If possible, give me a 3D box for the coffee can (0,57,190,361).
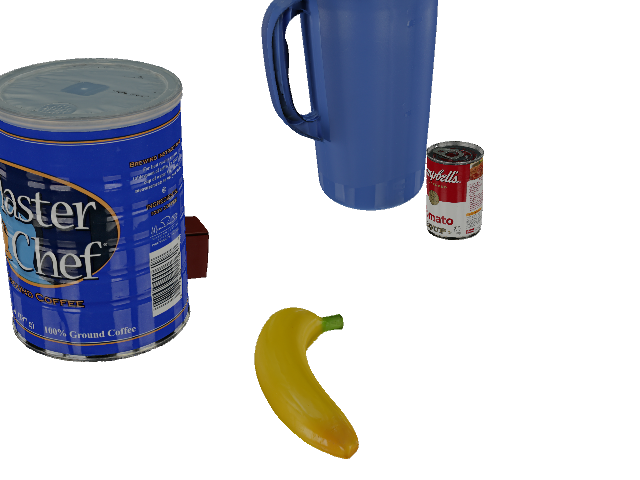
[{"bbox_3d":[-0.125,-0.019,0.591,0.103,0.140,0.103,1,26,-1],"label":"coffee can"}]

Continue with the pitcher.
[{"bbox_3d":[0.038,-0.150,1.022,0.149,0.243,0.144,8,38,14],"label":"pitcher"}]

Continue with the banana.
[{"bbox_3d":[-0.013,0.091,0.762,0.069,0.037,0.198,-1,23,-1],"label":"banana"}]

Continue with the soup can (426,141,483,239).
[{"bbox_3d":[0.161,-0.060,1.283,0.068,0.102,0.068,-2,27,1],"label":"soup can"}]

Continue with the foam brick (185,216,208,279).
[{"bbox_3d":[-0.160,0.009,1.109,0.078,0.051,0.053,-5,22,-18],"label":"foam brick"}]
